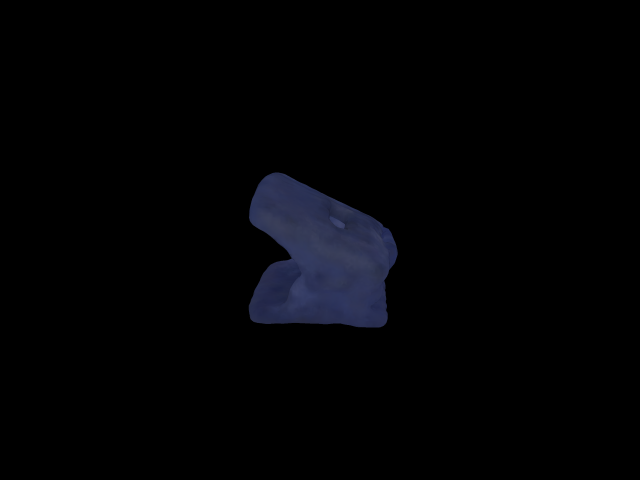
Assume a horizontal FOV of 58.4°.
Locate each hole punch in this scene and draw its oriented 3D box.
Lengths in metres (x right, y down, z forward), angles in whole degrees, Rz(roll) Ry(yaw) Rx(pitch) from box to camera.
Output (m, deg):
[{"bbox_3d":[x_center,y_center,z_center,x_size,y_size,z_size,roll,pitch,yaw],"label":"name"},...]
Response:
[{"bbox_3d":[0.004,0.001,0.400,0.101,0.091,0.108,1,19,3],"label":"hole punch"}]
